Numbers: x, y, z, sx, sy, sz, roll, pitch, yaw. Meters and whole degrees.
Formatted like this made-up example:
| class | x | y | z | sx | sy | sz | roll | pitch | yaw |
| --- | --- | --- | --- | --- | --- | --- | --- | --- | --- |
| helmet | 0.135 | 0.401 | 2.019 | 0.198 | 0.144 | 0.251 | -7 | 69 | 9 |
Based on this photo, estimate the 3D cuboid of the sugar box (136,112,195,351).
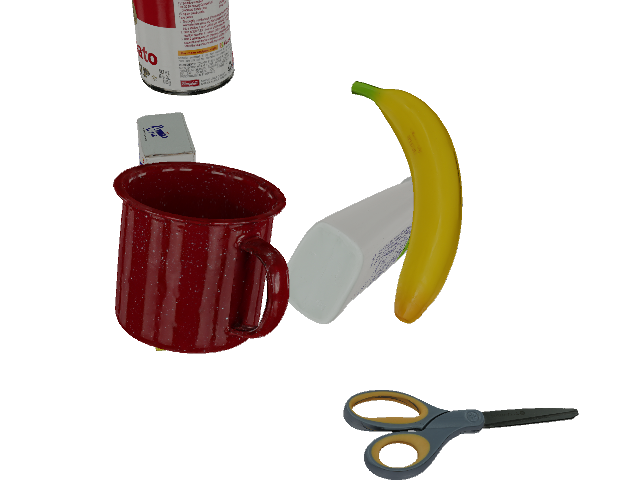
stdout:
| class | x | y | z | sx | sy | sz | roll | pitch | yaw |
| --- | --- | --- | --- | --- | --- | --- | --- | --- | --- |
| sugar box | -0.125 | -0.007 | 0.881 | 0.048 | 0.176 | 0.093 | -7 | 27 | -11 |

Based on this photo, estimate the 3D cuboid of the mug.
| class | x | y | z | sx | sy | sz | roll | pitch | yaw |
| --- | --- | --- | --- | --- | --- | --- | --- | --- | --- |
| mug | -0.061 | 0.014 | 0.583 | 0.117 | 0.081 | 0.093 | 25 | 27 | 35 |

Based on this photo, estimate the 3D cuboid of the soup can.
| class | x | y | z | sx | sy | sz | roll | pitch | yaw |
| --- | --- | --- | --- | --- | --- | --- | --- | --- | --- |
| soup can | -0.093 | -0.158 | 0.720 | 0.068 | 0.102 | 0.068 | 0 | 36 | 0 |

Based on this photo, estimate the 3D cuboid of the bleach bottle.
| class | x | y | z | sx | sy | sz | roll | pitch | yaw |
| --- | --- | --- | --- | --- | --- | --- | --- | --- | --- |
| bleach bottle | 0.060 | -0.005 | 1.079 | 0.068 | 0.103 | 0.250 | 38 | 31 | 14 |

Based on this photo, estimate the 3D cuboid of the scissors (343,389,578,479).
| class | x | y | z | sx | sy | sz | roll | pitch | yaw |
| --- | --- | --- | --- | --- | --- | --- | --- | --- | --- |
| scissors | 0.118 | 0.164 | 0.882 | 0.201 | 0.016 | 0.096 | 7 | 41 | 0 |

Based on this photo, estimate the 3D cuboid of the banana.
| class | x | y | z | sx | sy | sz | roll | pitch | yaw |
| --- | --- | --- | --- | --- | --- | --- | --- | --- | --- |
| banana | 0.075 | -0.036 | 0.817 | 0.070 | 0.198 | 0.037 | -14 | -18 | 12 |
